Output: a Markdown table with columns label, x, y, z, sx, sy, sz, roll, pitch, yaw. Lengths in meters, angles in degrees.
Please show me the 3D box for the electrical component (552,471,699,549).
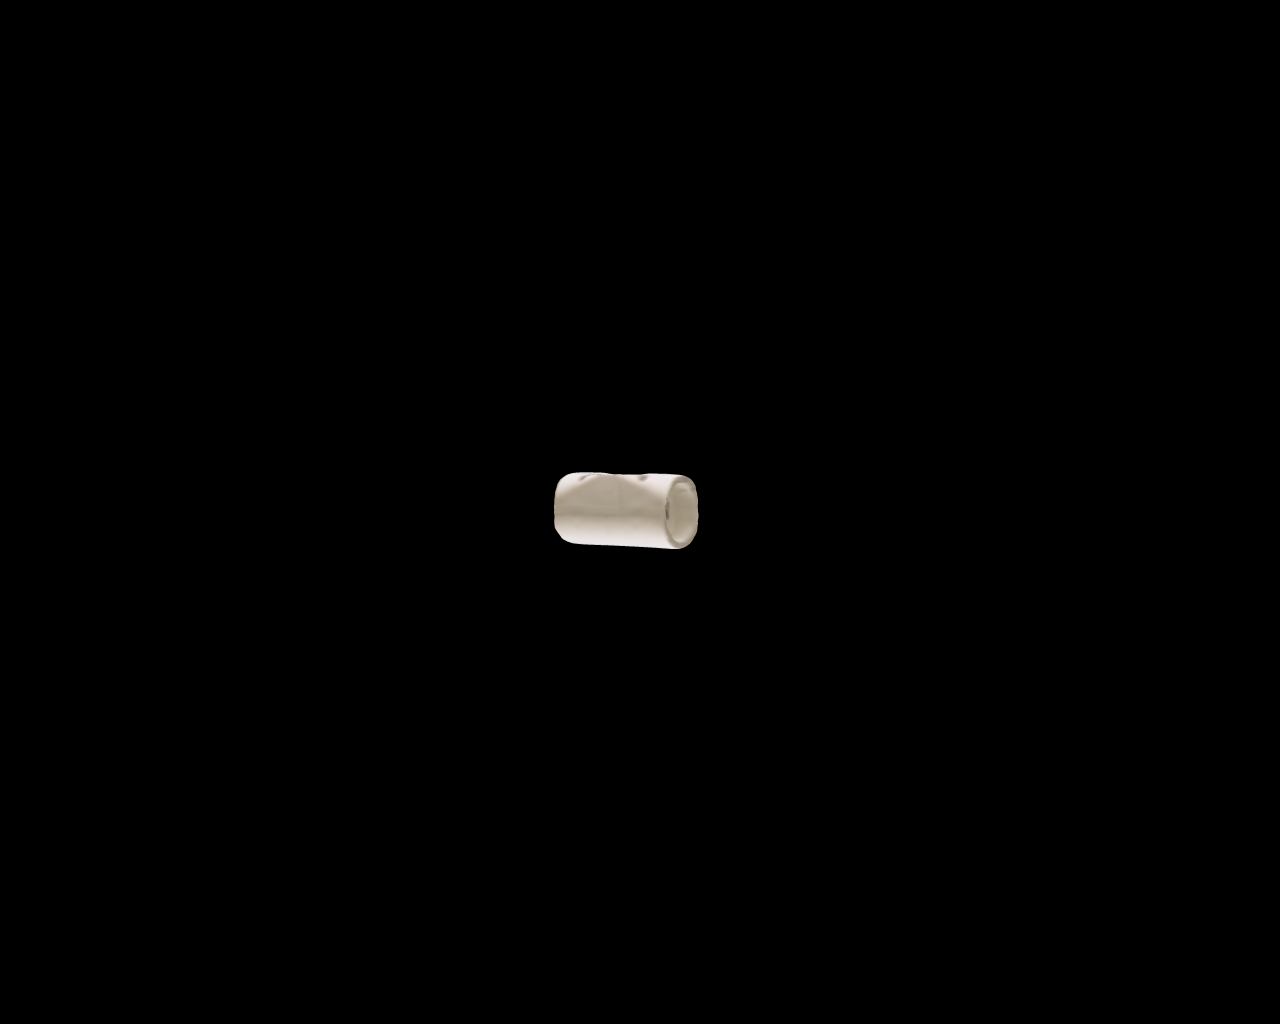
| label | x | y | z | sx | sy | sz | roll | pitch | yaw |
| --- | --- | --- | --- | --- | --- | --- | --- | --- | --- |
| electrical component | 0.001 | -0.003 | 0.650 | 0.077 | 0.044 | 0.079 | 2 | 4 | 31 |
